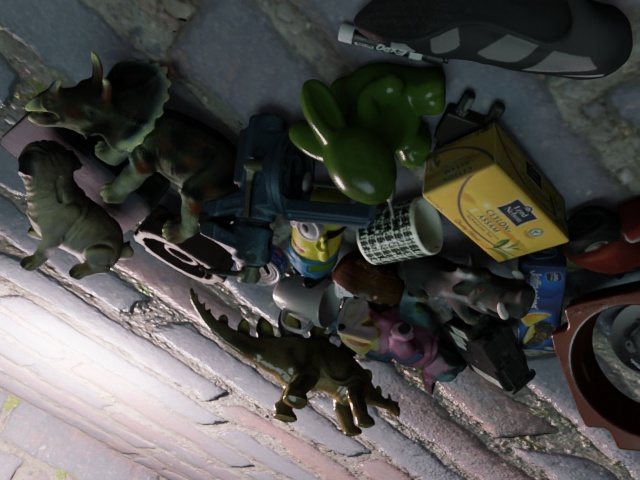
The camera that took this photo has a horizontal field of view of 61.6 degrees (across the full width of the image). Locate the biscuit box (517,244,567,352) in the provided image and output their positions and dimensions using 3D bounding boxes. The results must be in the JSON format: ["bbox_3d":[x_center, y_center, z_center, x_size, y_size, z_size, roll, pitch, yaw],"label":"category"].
[{"bbox_3d":[0.315,0.080,0.770,0.059,0.063,0.202,1,137,21],"label":"biscuit box"}]

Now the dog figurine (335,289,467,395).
[{"bbox_3d":[0.147,0.181,0.931,0.192,0.108,0.219,-6,136,29],"label":"dog figurine"}]

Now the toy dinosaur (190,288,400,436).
[{"bbox_3d":[-0.032,0.226,0.980,0.471,0.199,0.105,27,133,-23],"label":"toy dinosaur"}]

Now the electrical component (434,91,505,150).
[{"bbox_3d":[0.171,-0.128,0.626,0.063,0.021,0.094,21,141,-1],"label":"electrical component"}]

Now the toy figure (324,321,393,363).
[{"bbox_3d":[0.071,0.173,0.989,0.154,0.064,0.058,34,169,-12],"label":"toy figure"}]

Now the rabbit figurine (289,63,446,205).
[{"bbox_3d":[0.050,-0.118,0.575,0.159,0.170,0.121,22,140,-2],"label":"rabbit figurine"}]

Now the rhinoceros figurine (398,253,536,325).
[{"bbox_3d":[0.201,0.058,0.743,0.191,0.073,0.112,20,155,38],"label":"rhinoceros figurine"}]

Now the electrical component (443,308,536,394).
[{"bbox_3d":[0.258,0.161,0.840,0.134,0.058,0.115,56,167,-20],"label":"electrical component"}]

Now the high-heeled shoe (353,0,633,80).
[{"bbox_3d":[0.166,-0.201,0.531,0.249,0.086,0.145,13,175,38],"label":"high-heeled shoe"}]

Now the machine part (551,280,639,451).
[{"bbox_3d":[0.420,0.153,0.679,0.201,0.087,0.201,-25,82,47],"label":"machine part"}]

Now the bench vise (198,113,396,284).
[{"bbox_3d":[-0.029,-0.047,0.667,0.241,0.223,0.128,6,165,19],"label":"bench vise"}]

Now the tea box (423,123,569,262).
[{"bbox_3d":[0.211,-0.050,0.641,0.169,0.068,0.098,34,141,-30],"label":"tea box"}]

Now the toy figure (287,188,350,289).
[{"bbox_3d":[-0.004,-0.005,0.800,0.082,0.089,0.180,29,147,17],"label":"toy figure"}]

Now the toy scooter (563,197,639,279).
[{"bbox_3d":[0.394,0.000,0.634,0.135,0.075,0.184,39,133,-23],"label":"toy scooter"}]

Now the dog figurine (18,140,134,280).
[{"bbox_3d":[-0.355,-0.048,0.797,0.172,0.121,0.190,1,132,-33],"label":"dog figurine"}]

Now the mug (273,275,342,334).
[{"bbox_3d":[-0.031,0.111,0.935,0.107,0.109,0.080,13,150,32],"label":"mug"}]

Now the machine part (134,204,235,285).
[{"bbox_3d":[-0.226,0.012,0.909,0.179,0.056,0.179,24,158,10],"label":"machine part"}]

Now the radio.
[{"bbox_3d":[-0.359,-0.118,0.840,0.131,0.073,0.229,-22,126,40],"label":"radio"}]

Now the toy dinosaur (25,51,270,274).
[{"bbox_3d":[-0.182,-0.103,0.747,0.404,0.131,0.192,30,128,-27],"label":"toy dinosaur"}]
